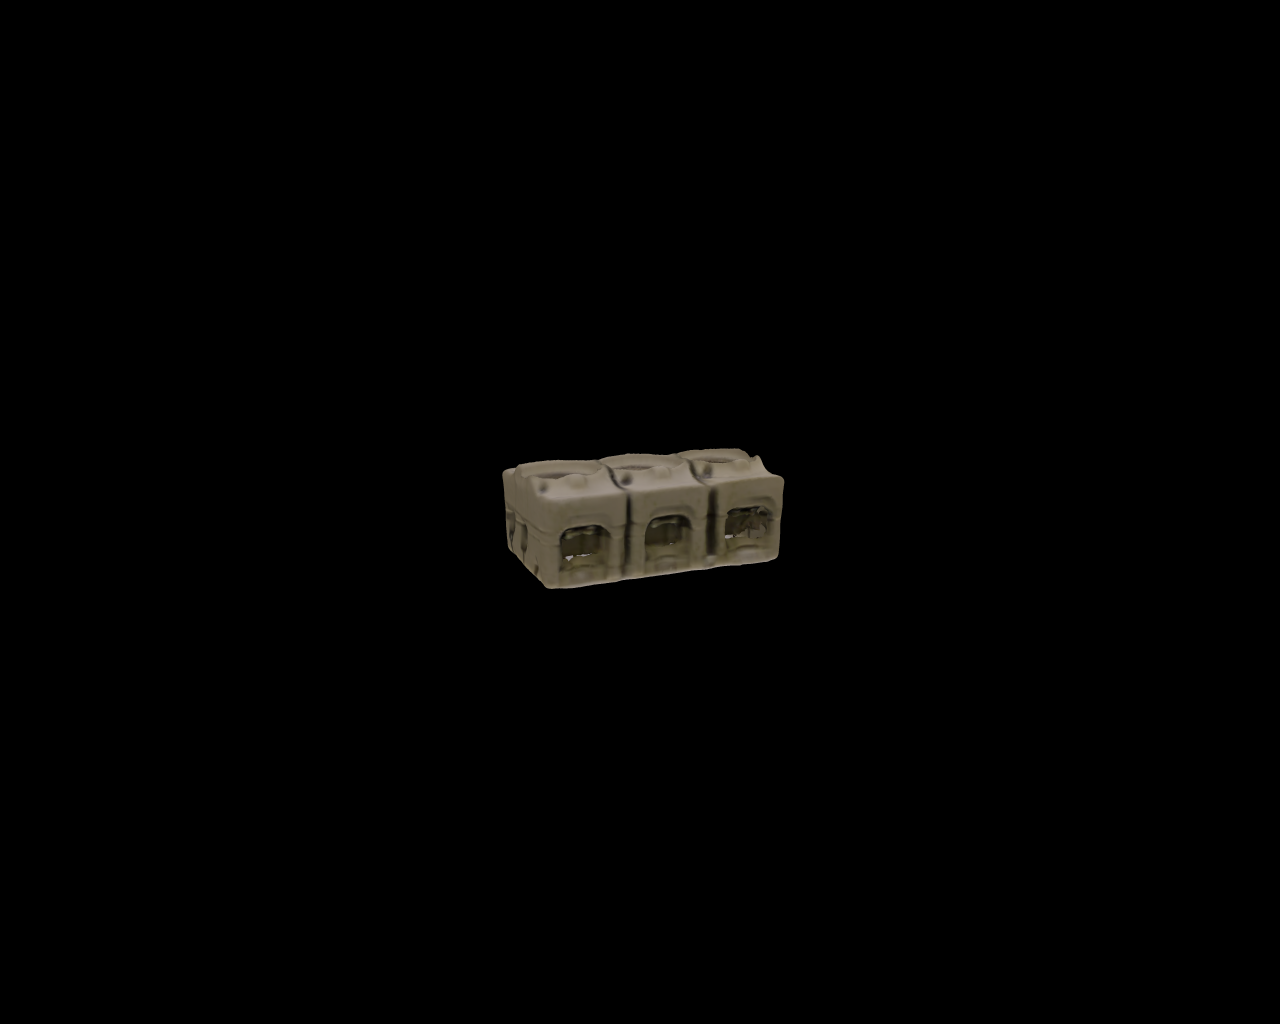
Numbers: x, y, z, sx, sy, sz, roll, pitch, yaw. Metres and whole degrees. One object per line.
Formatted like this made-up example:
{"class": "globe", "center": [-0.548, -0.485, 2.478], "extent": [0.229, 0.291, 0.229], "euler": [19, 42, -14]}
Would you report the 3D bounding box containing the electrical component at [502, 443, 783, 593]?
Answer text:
{"class": "electrical component", "center": [0.001, -0.003, 0.650], "extent": [0.150, 0.061, 0.089], "euler": [-6, 16, -22]}
